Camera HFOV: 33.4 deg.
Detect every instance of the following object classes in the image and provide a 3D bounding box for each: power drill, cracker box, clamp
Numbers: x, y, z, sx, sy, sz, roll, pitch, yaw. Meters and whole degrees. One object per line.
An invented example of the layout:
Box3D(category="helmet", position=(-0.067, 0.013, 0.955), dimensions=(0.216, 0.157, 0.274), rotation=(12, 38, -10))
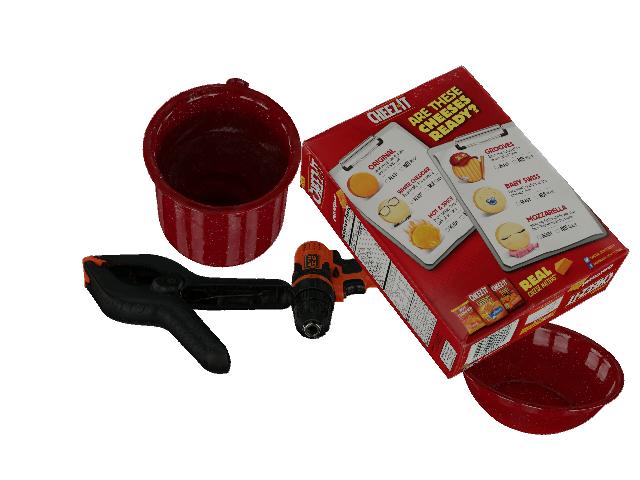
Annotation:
Box3D(category="power drill", position=(0.058, 0.053, 1.234), dimensions=(0.187, 0.057, 0.184), rotation=(-2, 28, 0))
Box3D(category="cracker box", position=(0.108, -0.018, 0.848), dimensions=(0.164, 0.214, 0.072), rotation=(-27, -26, -21))
Box3D(category="clamp", position=(-0.108, 0.043, 0.848), dimensions=(0.172, 0.039, 0.120), rotation=(24, 29, 26))

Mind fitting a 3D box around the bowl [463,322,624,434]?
Box3D(category="bowl", position=(0.205, 0.137, 1.024), dimensions=(0.162, 0.055, 0.162), rotation=(4, 26, -2))

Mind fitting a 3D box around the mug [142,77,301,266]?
Box3D(category="mug", position=(-0.060, -0.046, 0.666), dimensions=(0.093, 0.117, 0.081), rotation=(5, -30, -3))
